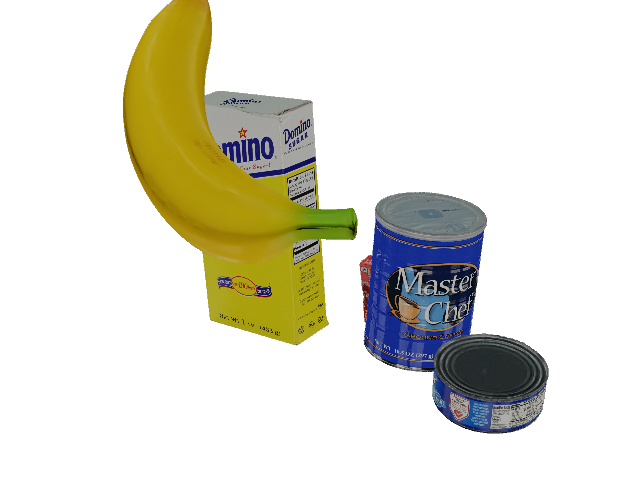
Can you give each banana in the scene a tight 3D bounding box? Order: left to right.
[{"bbox_3d":[-0.053,-0.049,0.476,0.069,0.037,0.198,-17,46,-16],"label":"banana"}]

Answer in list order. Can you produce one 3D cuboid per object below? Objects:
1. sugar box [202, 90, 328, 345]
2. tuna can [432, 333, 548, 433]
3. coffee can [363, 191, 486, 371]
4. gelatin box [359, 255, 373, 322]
[{"bbox_3d":[-0.047,-0.018,0.788,0.093,0.176,0.048,11,28,37],"label":"sugar box"},{"bbox_3d":[0.128,0.108,0.809,0.086,0.034,0.086,1,28,-1],"label":"tuna can"},{"bbox_3d":[0.097,0.038,1.005,0.103,0.140,0.103,3,24,-2],"label":"coffee can"},{"bbox_3d":[0.089,0.067,1.330,0.073,0.089,0.030,11,31,30],"label":"gelatin box"}]
